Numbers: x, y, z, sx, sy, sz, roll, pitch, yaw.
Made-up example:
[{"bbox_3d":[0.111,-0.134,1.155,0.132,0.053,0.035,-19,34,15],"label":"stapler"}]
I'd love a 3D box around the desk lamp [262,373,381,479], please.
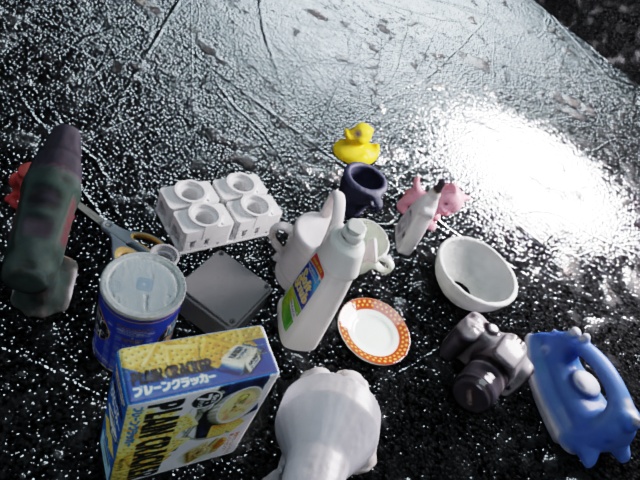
[{"bbox_3d":[-0.024,0.279,0.633,0.118,0.213,0.203,26,43,-1],"label":"desk lamp"}]

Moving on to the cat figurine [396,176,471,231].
[{"bbox_3d":[0.240,-0.087,1.186,0.128,0.117,0.067,30,43,3],"label":"cat figurine"}]

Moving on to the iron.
[{"bbox_3d":[0.440,0.236,0.961,0.119,0.141,0.258,3,48,-24],"label":"iron"}]

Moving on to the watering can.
[{"bbox_3d":[0.009,0.002,0.928,0.173,0.194,0.100,0,49,-26],"label":"watering can"}]

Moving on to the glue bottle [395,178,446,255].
[{"bbox_3d":[0.194,-0.052,1.088,0.037,0.173,0.078,17,44,-11],"label":"glue bottle"}]

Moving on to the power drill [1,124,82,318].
[{"bbox_3d":[-0.354,-0.008,0.743,0.076,0.208,0.229,9,46,-19],"label":"power drill"}]

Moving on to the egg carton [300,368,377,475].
[{"bbox_3d":[0.020,0.248,0.791,0.107,0.069,0.150,10,46,-19],"label":"egg carton"}]

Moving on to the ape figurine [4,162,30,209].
[{"bbox_3d":[-0.432,-0.081,0.859,0.076,0.092,0.077,1,49,-26],"label":"ape figurine"}]

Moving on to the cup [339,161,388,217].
[{"bbox_3d":[0.079,-0.081,1.115,0.092,0.095,0.117,-5,52,-30],"label":"cup"}]

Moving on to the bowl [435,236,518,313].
[{"bbox_3d":[0.282,0.077,1.082,0.168,0.074,0.167,14,44,-14],"label":"bowl"}]

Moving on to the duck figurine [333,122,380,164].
[{"bbox_3d":[0.089,-0.217,1.256,0.105,0.086,0.077,7,47,-21],"label":"duck figurine"}]

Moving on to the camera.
[{"bbox_3d":[0.265,0.202,0.935,0.143,0.100,0.137,42,45,15],"label":"camera"}]
